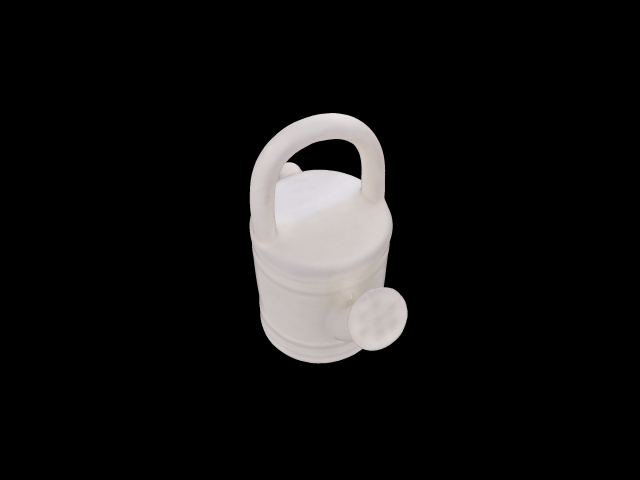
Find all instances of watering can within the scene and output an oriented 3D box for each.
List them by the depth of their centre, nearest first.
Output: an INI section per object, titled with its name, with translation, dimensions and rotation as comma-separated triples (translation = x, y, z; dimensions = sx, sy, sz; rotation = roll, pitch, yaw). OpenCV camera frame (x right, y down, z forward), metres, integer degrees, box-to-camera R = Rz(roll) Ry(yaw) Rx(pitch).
[watering can]
translation = 0.006, 0.001, 0.401
dimensions = 0.101, 0.194, 0.172
rotation = -37, 58, -27
